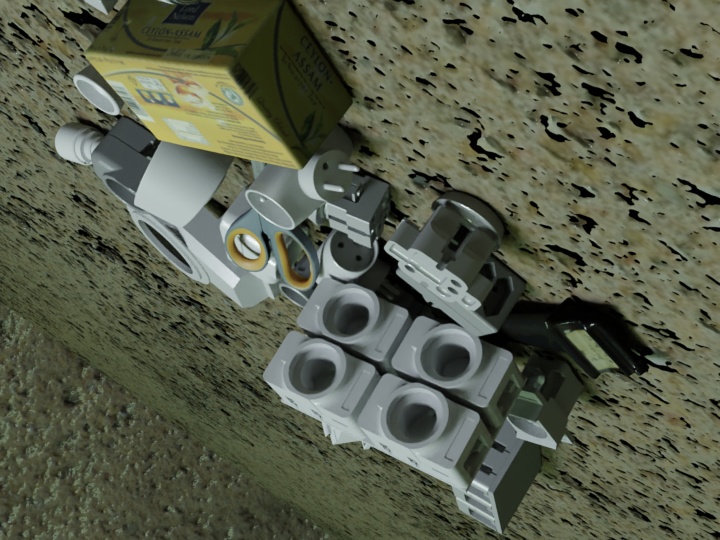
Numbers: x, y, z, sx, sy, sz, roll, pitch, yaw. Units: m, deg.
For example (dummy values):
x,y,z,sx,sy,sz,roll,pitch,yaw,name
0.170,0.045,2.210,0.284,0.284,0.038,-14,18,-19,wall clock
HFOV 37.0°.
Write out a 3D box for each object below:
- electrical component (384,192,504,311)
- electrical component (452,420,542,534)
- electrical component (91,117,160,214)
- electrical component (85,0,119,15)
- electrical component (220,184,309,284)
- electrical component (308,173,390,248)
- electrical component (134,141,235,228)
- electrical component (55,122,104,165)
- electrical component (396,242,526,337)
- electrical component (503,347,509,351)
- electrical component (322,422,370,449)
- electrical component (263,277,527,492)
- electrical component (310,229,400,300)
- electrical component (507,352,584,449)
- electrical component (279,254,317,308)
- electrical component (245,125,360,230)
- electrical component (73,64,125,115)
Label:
x,y,z,sx,sy,sz,roll,pitch,yaw,name
0.066,-0.018,0.760,0.078,0.057,0.058,35,161,0,electrical component
0.139,0.203,1.121,0.062,0.089,0.150,27,160,23,electrical component
-0.208,-0.094,1.037,0.095,0.059,0.053,33,161,5,electrical component
-0.187,-0.212,0.736,0.066,0.048,0.055,32,169,9,electrical component
-0.087,-0.030,0.994,0.059,0.053,0.095,31,161,11,electrical component
-0.010,-0.051,0.828,0.055,0.048,0.066,23,159,12,electrical component
-0.147,-0.087,0.895,0.064,0.099,0.099,35,162,-19,electrical component
-0.280,-0.127,1.106,0.078,0.040,0.040,19,155,39,electrical component
0.071,0.010,0.833,0.083,0.047,0.076,38,161,-10,electrical component
0.114,0.093,0.933,0.043,0.043,0.062,43,-156,-23,electrical component
-0.011,0.109,1.075,0.078,0.063,0.121,116,143,-54,electrical component
0.025,0.087,0.877,0.186,0.105,0.060,22,161,29,electrical component
0.000,0.000,0.936,0.079,0.043,0.077,36,161,-5,electrical component
0.154,0.109,0.906,0.042,0.063,0.081,13,151,45,electrical component
-0.049,0.009,1.036,0.040,0.046,0.040,31,161,12,electrical component
-0.032,-0.069,0.770,0.079,0.077,0.044,14,152,47,electrical component
-0.195,-0.159,0.862,0.045,0.055,0.045,31,161,12,electrical component
